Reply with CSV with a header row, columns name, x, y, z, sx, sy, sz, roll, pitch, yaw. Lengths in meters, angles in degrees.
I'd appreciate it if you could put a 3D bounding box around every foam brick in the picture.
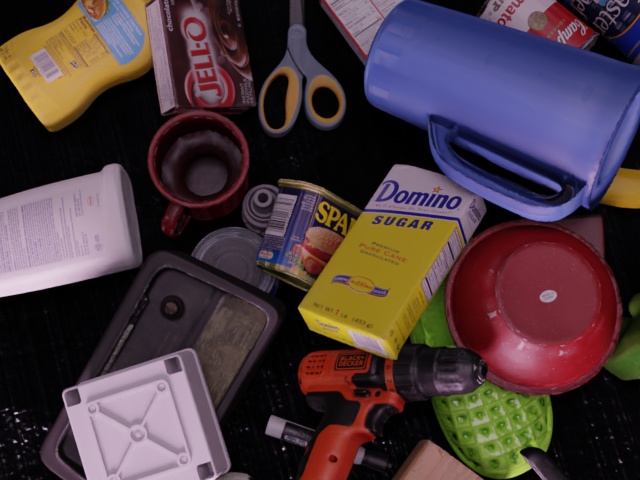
name,x,y,z,sx,sy,sz,roll,pitch,yaw
foam brick,0.223,0.008,1.002,0.078,0.053,0.051,-3,78,1

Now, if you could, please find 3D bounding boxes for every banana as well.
name,x,y,z,sx,sy,sz,roll,pitch,yaw
banana,0.266,-0.070,1.025,0.198,0.037,0.069,25,82,6

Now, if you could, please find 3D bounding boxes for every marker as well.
name,x,y,z,sx,sy,sz,roll,pitch,yaw
marker,0.009,0.189,0.982,0.121,0.020,0.020,18,79,5

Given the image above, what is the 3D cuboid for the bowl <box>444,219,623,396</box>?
name,x,y,z,sx,sy,sz,roll,pitch,yaw
bowl,0.192,0.052,0.929,0.162,0.055,0.162,1,75,-3

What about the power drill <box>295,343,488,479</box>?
name,x,y,z,sx,sy,sz,roll,pitch,yaw
power drill,0.044,0.172,0.905,0.185,0.057,0.187,-8,48,37

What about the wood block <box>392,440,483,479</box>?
name,x,y,z,sx,sy,sz,roll,pitch,yaw
wood block,0.066,0.283,0.925,0.091,0.090,0.206,36,80,7

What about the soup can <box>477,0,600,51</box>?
name,x,y,z,sx,sy,sz,roll,pitch,yaw
soup can,0.211,-0.205,1.039,0.102,0.068,0.068,42,81,9

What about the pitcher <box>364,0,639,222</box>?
name,x,y,z,sx,sy,sz,roll,pitch,yaw
pitcher,0.161,-0.124,0.965,0.243,0.149,0.145,25,110,20

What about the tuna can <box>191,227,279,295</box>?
name,x,y,z,sx,sy,sz,roll,pitch,yaw
tuna can,-0.082,0.031,1.009,0.086,0.034,0.086,0,78,1

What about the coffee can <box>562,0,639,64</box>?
name,x,y,z,sx,sy,sz,roll,pitch,yaw
coffee can,0.291,-0.251,1.030,0.140,0.103,0.102,44,82,9

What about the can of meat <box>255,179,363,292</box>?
name,x,y,z,sx,sy,sz,roll,pitch,yaw
can of meat,-0.006,0.001,0.983,0.058,0.102,0.084,10,78,42

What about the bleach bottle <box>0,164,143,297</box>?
name,x,y,z,sx,sy,sz,roll,pitch,yaw
bleach bottle,-0.300,0.002,1.005,0.251,0.068,0.102,-11,77,1

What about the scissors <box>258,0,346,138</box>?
name,x,y,z,sx,sy,sz,roll,pitch,yaw
scissors,-0.006,-0.193,1.065,0.096,0.016,0.201,15,79,2

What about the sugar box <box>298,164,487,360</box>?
name,x,y,z,sx,sy,sz,roll,pitch,yaw
sugar box,0.066,0.015,0.950,0.093,0.048,0.176,18,64,31

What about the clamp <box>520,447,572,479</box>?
name,x,y,z,sx,sy,sz,roll,pitch,yaw
clamp,0.253,0.271,0.940,0.210,0.036,0.164,6,94,-3

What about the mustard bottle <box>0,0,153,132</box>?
name,x,y,z,sx,sy,sz,roll,pitch,yaw
mustard bottle,-0.212,-0.195,1.046,0.191,0.058,0.096,-35,81,-6

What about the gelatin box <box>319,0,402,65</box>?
name,x,y,z,sx,sy,sz,roll,pitch,yaw
gelatin box,0.052,-0.227,1.065,0.073,0.030,0.089,-35,81,-5

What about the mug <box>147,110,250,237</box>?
name,x,y,z,sx,sy,sz,roll,pitch,yaw
mug,-0.115,-0.055,1.003,0.093,0.081,0.117,23,79,5

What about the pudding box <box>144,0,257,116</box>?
name,x,y,z,sx,sy,sz,roll,pitch,yaw
pudding box,-0.115,-0.177,1.025,0.089,0.039,0.113,-7,83,-37
